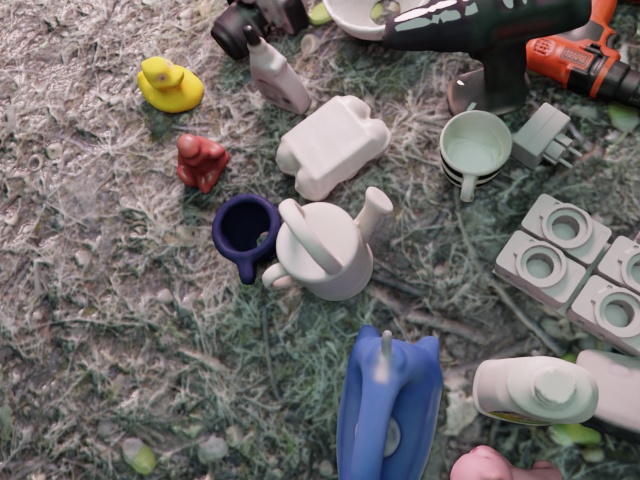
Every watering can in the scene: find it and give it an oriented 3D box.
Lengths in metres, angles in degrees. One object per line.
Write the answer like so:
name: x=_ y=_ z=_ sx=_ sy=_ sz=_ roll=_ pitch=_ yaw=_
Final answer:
watering can: x=0.005 y=0.001 z=0.683 sx=0.100 sy=0.194 sz=0.173 roll=34 pitch=84 yaw=21

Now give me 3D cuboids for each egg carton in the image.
egg carton: x=0.017 y=-0.126 z=0.784 sx=0.150 sy=0.069 sz=0.107 roll=-38 pitch=69 yaw=1

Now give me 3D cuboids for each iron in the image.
iron: x=0.063 y=0.222 z=0.631 sx=0.118 sy=0.142 sz=0.258 roll=7 pitch=76 yaw=16

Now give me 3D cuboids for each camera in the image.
camera: x=-0.113 y=-0.355 z=0.867 sx=0.137 sy=0.101 sz=0.143 roll=-46 pitch=69 yaw=-2

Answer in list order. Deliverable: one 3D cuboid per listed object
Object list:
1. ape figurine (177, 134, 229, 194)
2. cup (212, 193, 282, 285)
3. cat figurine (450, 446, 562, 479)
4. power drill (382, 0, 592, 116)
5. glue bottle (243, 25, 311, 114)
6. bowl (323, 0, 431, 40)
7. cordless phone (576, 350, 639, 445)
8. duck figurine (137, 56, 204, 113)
ape figurine: x=-0.175 y=-0.119 z=0.818 sx=0.077 sy=0.092 sz=0.076 roll=-19 pitch=70 yaw=8
cup: x=-0.083 y=0.008 z=0.756 sx=0.091 sy=0.095 sz=0.118 roll=-7 pitch=72 yaw=12
cat figurine: x=0.192 y=0.258 z=0.601 sx=0.127 sy=0.118 sz=0.067 roll=7 pitch=76 yaw=16
power drill: x=0.199 y=-0.227 z=0.695 sx=0.229 sy=0.209 sz=0.075 roll=-16 pitch=71 yaw=9
glue bottle: x=-0.068 y=-0.235 z=0.782 sx=0.078 sy=0.173 sz=0.037 roll=28 pitch=82 yaw=20
bowl: x=0.089 y=-0.352 z=0.830 sx=0.167 sy=0.075 sz=0.167 roll=-4 pitch=73 yaw=13
cordless phone: x=0.332 y=0.157 z=0.560 sx=0.147 sy=0.185 sz=0.094 roll=11 pitch=77 yaw=17
duck figurine: x=-0.240 y=-0.247 z=0.875 sx=0.104 sy=0.086 sz=0.077 roll=15 pitch=78 yaw=18
